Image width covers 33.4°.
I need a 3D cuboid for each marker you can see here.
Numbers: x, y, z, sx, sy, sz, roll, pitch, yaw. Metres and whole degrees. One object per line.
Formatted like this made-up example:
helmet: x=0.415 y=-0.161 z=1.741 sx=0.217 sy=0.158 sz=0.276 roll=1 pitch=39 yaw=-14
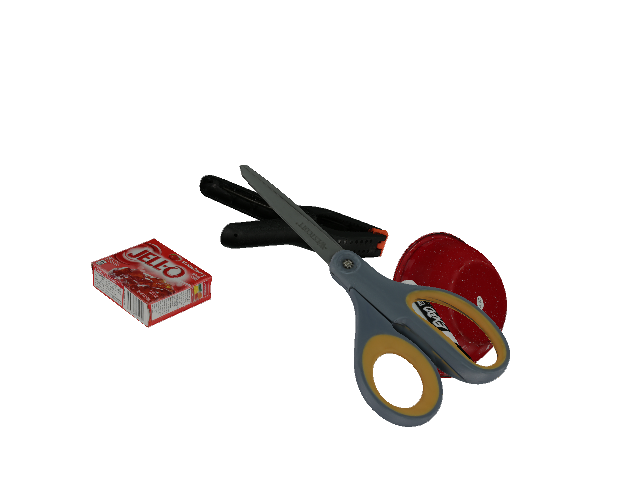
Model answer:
marker: x=0.089 y=0.068 z=0.836 sx=0.020 sy=0.020 sz=0.121 roll=0 pitch=28 yaw=-19

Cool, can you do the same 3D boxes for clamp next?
clamp: x=-0.025 y=-0.012 z=1.139 sx=0.209 sy=0.036 sz=0.164 roll=14 pitch=20 yaw=-13

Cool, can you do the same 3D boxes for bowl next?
bowl: x=0.152 y=0.069 z=1.159 sx=0.161 sy=0.162 sz=0.055 roll=0 pitch=-5 yaw=-40

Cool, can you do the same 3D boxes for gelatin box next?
gelatin box: x=-0.155 y=0.036 z=0.978 sx=0.073 sy=0.030 sz=0.089 roll=-23 pitch=40 yaw=-39

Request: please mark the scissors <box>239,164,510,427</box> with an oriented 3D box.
scissors: x=0.011 y=0.034 z=0.616 sx=0.202 sy=0.096 sz=0.016 roll=30 pitch=-30 yaw=14
